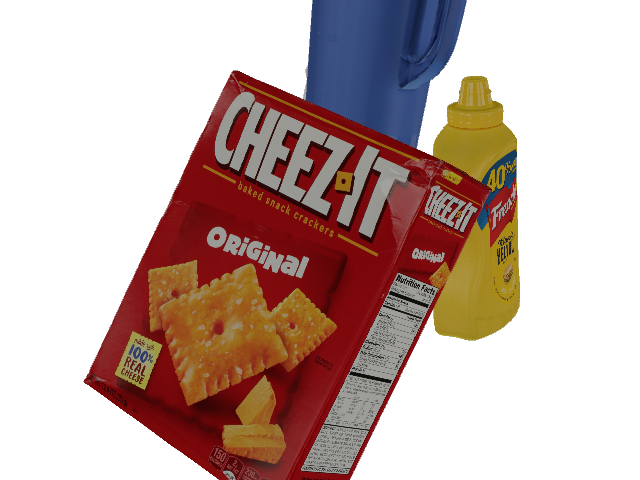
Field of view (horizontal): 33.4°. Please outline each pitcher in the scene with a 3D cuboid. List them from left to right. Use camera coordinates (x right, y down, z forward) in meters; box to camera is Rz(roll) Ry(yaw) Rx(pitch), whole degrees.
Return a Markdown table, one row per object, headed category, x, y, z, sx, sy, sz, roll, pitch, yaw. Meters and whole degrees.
| category | x | y | z | sx | sy | sz | roll | pitch | yaw |
| --- | --- | --- | --- | --- | --- | --- | --- | --- | --- |
| pitcher | 0.057 | -0.191 | 0.974 | 0.145 | 0.243 | 0.149 | 8 | 14 | 5 |

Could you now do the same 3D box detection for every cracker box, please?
| category | x | y | z | sx | sy | sz | roll | pitch | yaw |
| --- | --- | --- | --- | --- | --- | --- | --- | --- | --- |
| cracker box | -0.025 | 0.028 | 0.621 | 0.164 | 0.214 | 0.072 | 28 | 4 | 34 |

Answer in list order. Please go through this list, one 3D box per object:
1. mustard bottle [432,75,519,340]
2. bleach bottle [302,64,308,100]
| category | x | y | z | sx | sy | sz | roll | pitch | yaw |
| --- | --- | --- | --- | --- | --- | --- | --- | --- | --- |
| mustard bottle | 0.118 | -0.028 | 0.806 | 0.058 | 0.192 | 0.096 | 9 | 24 | 32 |
| bleach bottle | 0.019 | -0.107 | 1.134 | 0.067 | 0.251 | 0.103 | -10 | 26 | -42 |
